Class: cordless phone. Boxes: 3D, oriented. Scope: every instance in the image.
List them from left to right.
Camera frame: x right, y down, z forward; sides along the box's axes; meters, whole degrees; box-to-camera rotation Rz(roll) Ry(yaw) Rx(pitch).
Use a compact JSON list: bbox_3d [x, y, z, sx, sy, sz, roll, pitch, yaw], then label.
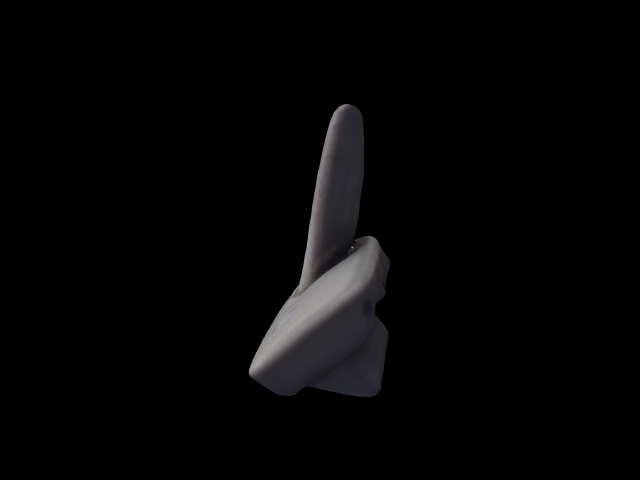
[{"bbox_3d":[0.004,0.001,0.400,0.094,0.185,0.147,1,15,5],"label":"cordless phone"}]
